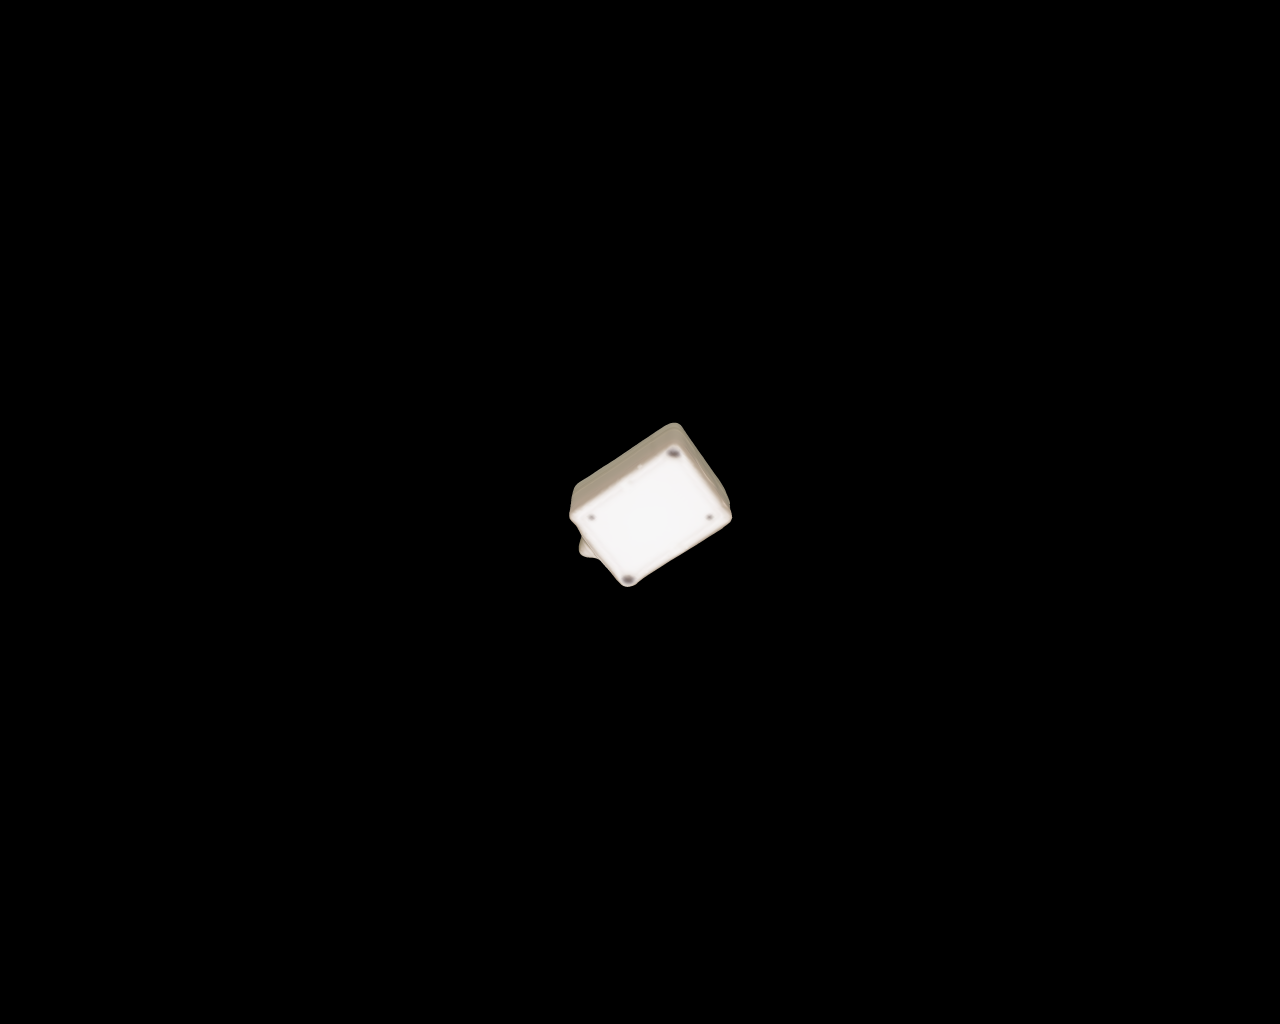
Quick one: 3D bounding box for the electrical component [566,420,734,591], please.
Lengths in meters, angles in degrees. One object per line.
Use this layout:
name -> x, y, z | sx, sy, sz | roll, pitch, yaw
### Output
electrical component -> 0.001, -0.003, 0.650 | 0.096, 0.061, 0.061 | -33, 16, 11
